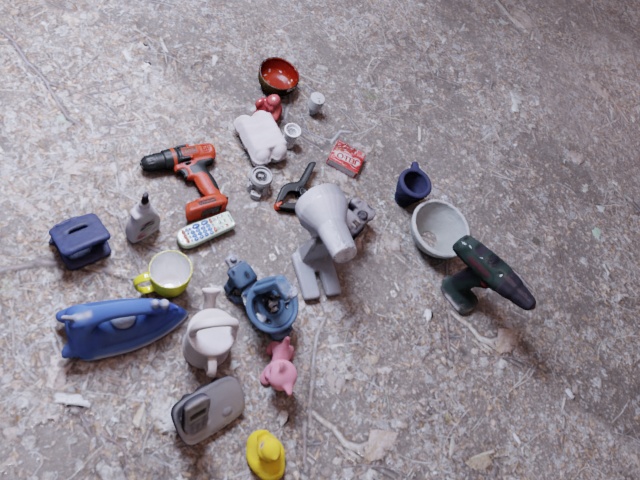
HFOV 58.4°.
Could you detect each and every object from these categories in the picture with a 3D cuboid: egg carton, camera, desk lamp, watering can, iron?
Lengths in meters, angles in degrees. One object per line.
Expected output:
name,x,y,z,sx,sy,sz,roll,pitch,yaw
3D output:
egg carton,-0.151,-0.260,1.465,0.107,0.069,0.150,-22,74,-27
camera,0.048,-0.060,1.419,0.137,0.100,0.143,41,59,4
desk lamp,0.012,0.005,1.310,0.118,0.213,0.203,-10,69,-23
watering can,-0.221,0.183,1.154,0.101,0.194,0.173,-20,73,-26
iron,-0.385,0.152,1.142,0.259,0.141,0.118,-11,69,-23

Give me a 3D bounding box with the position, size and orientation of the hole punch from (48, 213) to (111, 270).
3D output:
hole punch,-0.507,-0.006,1.206,0.109,0.091,0.101,-28,76,-28

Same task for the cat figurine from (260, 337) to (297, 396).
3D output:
cat figurine,-0.080,0.266,1.207,0.067,0.117,0.128,15,61,-11

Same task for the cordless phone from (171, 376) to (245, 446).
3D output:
cordless phone,-0.208,0.315,1.099,0.148,0.185,0.094,-30,77,-28

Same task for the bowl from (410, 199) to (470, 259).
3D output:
bowl,0.303,-0.018,1.503,0.168,0.074,0.167,8,63,-15

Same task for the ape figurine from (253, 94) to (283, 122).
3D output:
ape figurine,-0.129,-0.349,1.504,0.076,0.092,0.077,-14,70,-24

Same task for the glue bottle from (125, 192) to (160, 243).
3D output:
glue bottle,-0.378,-0.055,1.227,0.037,0.173,0.078,46,60,7

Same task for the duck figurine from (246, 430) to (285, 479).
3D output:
duck figurine,-0.101,0.427,1.139,0.078,0.086,0.104,-17,72,-25

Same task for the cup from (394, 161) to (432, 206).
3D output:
cup,0.238,-0.143,1.529,0.092,0.095,0.118,11,62,-13

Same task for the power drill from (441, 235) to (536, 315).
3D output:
power drill,0.393,0.105,1.396,0.076,0.208,0.229,-34,79,-29

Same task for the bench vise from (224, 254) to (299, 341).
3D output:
bench vise,-0.127,0.112,1.206,0.207,0.219,0.122,32,59,-2
